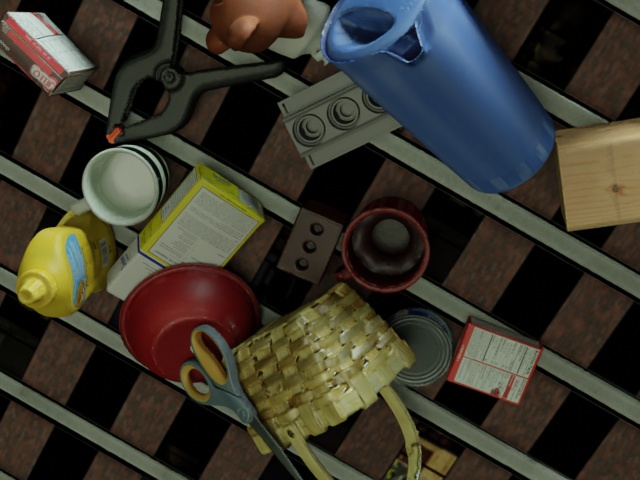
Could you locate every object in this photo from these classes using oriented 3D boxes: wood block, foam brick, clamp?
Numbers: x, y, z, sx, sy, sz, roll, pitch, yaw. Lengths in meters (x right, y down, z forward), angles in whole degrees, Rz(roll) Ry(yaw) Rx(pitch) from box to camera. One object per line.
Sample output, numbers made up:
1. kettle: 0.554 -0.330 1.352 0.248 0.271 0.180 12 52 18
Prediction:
1. wood block: 0.346 -0.075 1.077 0.206 0.090 0.091 -8 105 11
2. foam brick: -0.008 0.001 1.176 0.053 0.051 0.078 23 108 3
3. clamp: -0.149 -0.175 1.157 0.164 0.036 0.210 39 104 -2

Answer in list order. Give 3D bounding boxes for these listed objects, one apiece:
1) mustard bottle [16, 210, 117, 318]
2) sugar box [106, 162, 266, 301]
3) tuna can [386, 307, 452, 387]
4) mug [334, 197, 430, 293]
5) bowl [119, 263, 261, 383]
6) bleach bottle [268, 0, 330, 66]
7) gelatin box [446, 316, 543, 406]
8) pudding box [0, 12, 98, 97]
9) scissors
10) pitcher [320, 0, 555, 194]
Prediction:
1. mustard bottle: -0.278 0.031 1.155 0.058 0.191 0.096 -1 106 9
2. sugar box: -0.151 0.007 1.191 0.093 0.048 0.176 34 112 -26
3. tuna can: 0.106 0.120 1.200 0.086 0.033 0.086 2 106 9
4. mug: 0.065 0.008 1.150 0.117 0.081 0.093 -39 97 17
5. bowl: -0.143 0.107 1.195 0.162 0.055 0.162 -5 123 -8
6. bleach bottle: -0.071 -0.282 1.100 0.250 0.068 0.102 42 90 -9
7. gelatin box: 0.195 0.135 1.192 0.089 0.030 0.073 19 107 2
8. pudding box: -0.292 -0.199 1.133 0.039 0.113 0.090 -43 95 13
9. scissors: -0.091 0.186 1.131 0.096 0.016 0.202 -43 70 40
10. pitcher: 0.121 -0.159 1.040 0.145 0.149 0.242 -5 144 45
